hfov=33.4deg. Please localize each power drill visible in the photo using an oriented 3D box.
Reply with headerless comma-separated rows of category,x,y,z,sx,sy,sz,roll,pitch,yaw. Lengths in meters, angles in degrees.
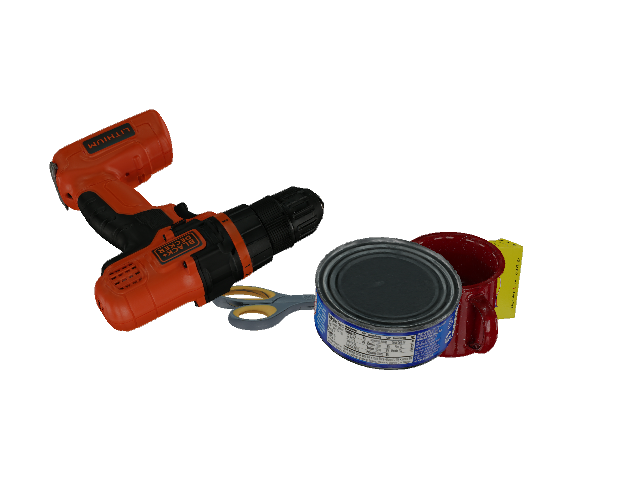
power drill,-0.114,-0.028,0.830,0.184,0.057,0.188,-26,46,-19

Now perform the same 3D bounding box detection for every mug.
mug,0.121,0.056,0.947,0.093,0.081,0.117,-16,35,-23

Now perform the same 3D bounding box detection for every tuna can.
tuna can,0.039,0.037,0.629,0.086,0.034,0.086,2,36,-2

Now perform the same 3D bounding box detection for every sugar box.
sugar box,0.154,0.050,1.248,0.175,0.093,0.048,-4,14,-33

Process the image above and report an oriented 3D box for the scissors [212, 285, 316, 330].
scissors,-0.021,0.077,1.192,0.201,0.016,0.096,5,24,-4
